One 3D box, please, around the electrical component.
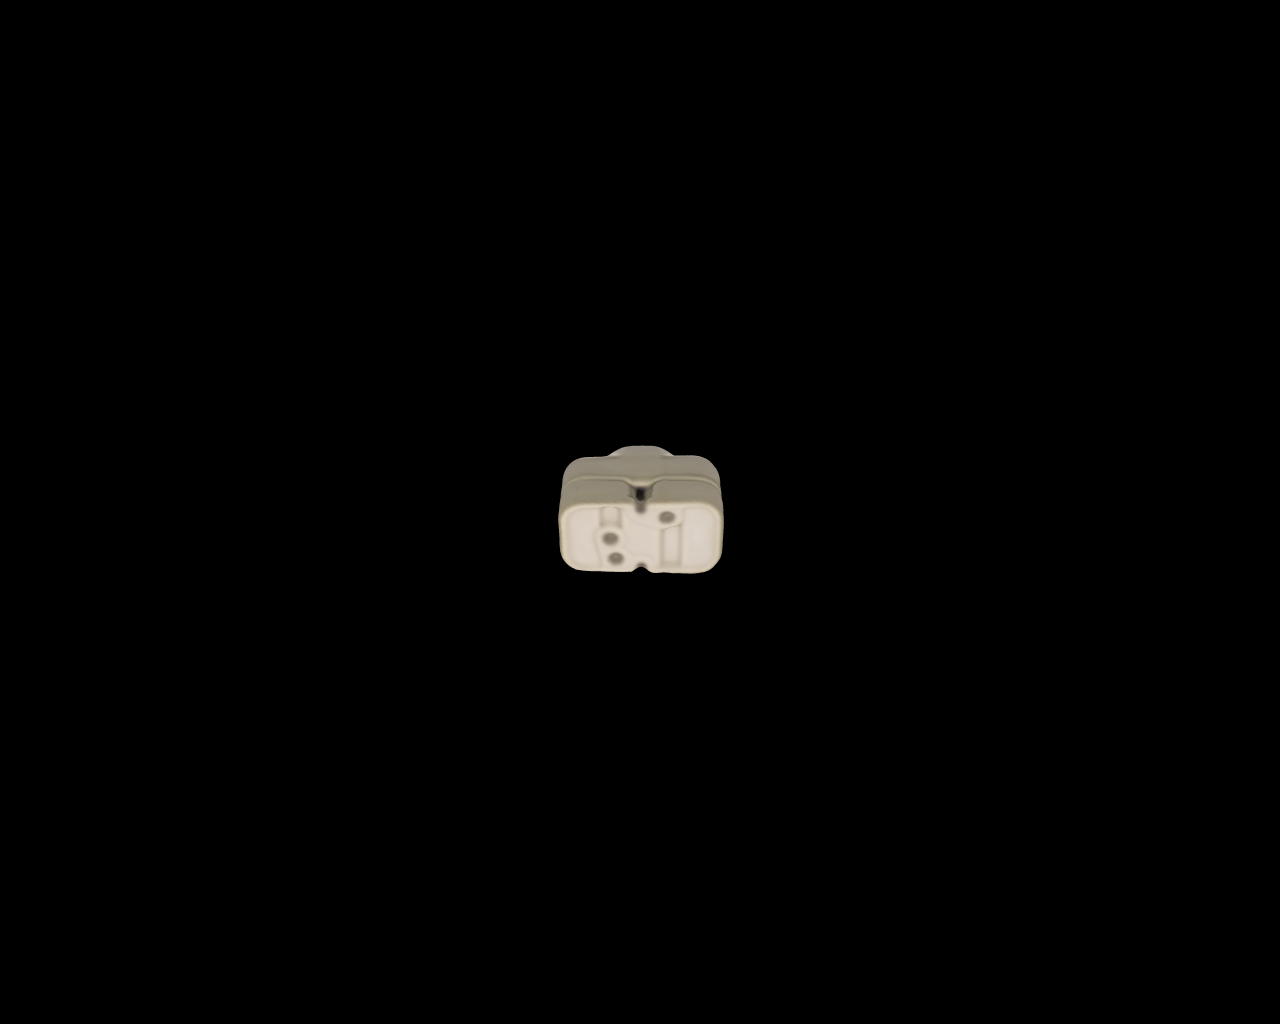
[{"bbox_3d":[0.001,-0.003,0.650,0.095,0.053,0.059,0,37,0],"label":"electrical component"}]
